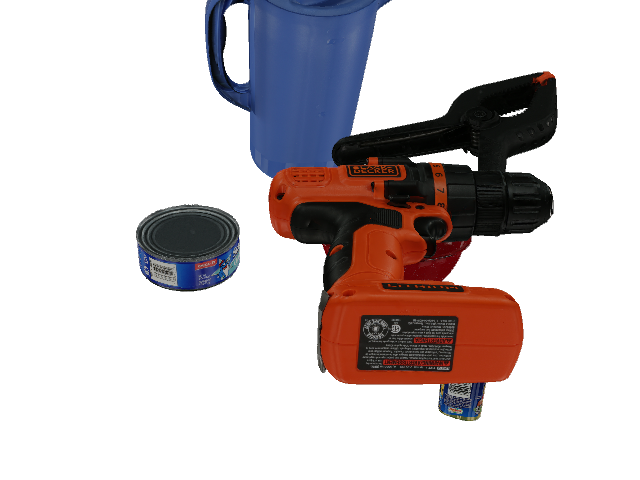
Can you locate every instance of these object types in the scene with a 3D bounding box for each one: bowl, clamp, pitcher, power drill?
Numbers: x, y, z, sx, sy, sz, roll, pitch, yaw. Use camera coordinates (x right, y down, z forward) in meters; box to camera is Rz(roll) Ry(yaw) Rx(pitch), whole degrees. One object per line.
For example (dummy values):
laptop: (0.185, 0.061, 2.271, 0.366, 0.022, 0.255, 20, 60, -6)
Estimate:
bowl: (0.074, 0.017, 1.101, 0.162, 0.055, 0.162, 1, 19, 0)
clamp: (0.137, -0.084, 0.884, 0.209, 0.036, 0.165, -28, 41, -28)
pitcher: (-0.026, -0.176, 1.107, 0.149, 0.243, 0.144, 29, 50, 19)
power drill: (0.063, 0.009, 0.628, 0.184, 0.057, 0.187, -2, 28, -3)

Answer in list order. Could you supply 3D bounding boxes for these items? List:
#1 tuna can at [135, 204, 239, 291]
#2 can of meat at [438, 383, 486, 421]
tuna can: (-0.110, 0.006, 0.891, 0.086, 0.034, 0.086, 1, 33, -1)
can of meat: (0.175, 0.159, 1.296, 0.057, 0.084, 0.102, 9, 21, 6)
